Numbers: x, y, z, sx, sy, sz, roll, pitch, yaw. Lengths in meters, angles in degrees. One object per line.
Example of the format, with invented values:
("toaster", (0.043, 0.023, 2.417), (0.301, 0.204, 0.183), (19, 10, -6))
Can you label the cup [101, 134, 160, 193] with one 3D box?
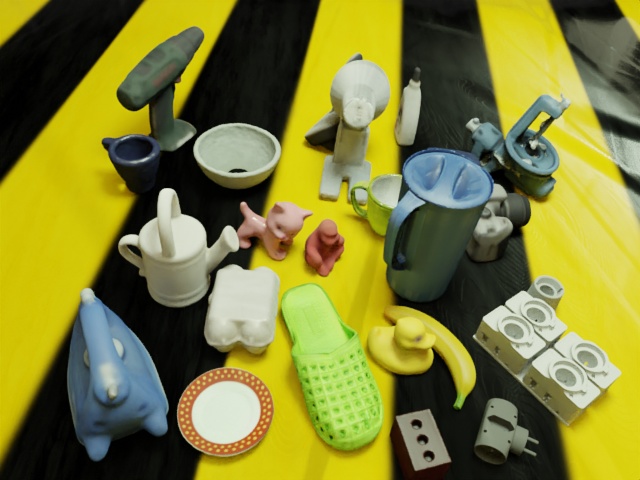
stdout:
("cup", (-0.353, -0.140, 1.070), (0.117, 0.095, 0.092), (21, 47, 13))

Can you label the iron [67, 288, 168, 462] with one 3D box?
("iron", (-0.290, 0.148, 0.765), (0.119, 0.141, 0.257), (-17, 50, -22))

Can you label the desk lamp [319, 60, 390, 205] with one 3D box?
("desk lamp", (0.069, -0.215, 1.113), (0.118, 0.213, 0.203), (7, 46, 1))

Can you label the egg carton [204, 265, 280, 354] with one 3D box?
("egg carton", (-0.118, 0.104, 0.881), (0.107, 0.069, 0.150), (4, 46, -3))

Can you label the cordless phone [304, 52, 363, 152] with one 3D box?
("cordless phone", (0.038, -0.292, 1.204), (0.094, 0.185, 0.148), (23, 48, 15))

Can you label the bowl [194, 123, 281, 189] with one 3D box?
("bowl", (-0.160, -0.152, 1.120), (0.167, 0.075, 0.167), (4, 46, -4))

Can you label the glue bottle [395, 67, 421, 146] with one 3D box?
("glue bottle", (0.193, -0.292, 1.232), (0.037, 0.173, 0.078), (0, 46, -7))

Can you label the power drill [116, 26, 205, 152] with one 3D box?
("power drill", (-0.304, -0.294, 1.146), (0.075, 0.208, 0.230), (24, 48, 16))

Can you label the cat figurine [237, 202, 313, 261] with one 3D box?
("cat figurine", (-0.081, -0.031, 0.983), (0.127, 0.118, 0.067), (17, 46, 10))

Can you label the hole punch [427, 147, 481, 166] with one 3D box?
("hole punch", (0.265, -0.157, 1.167), (0.108, 0.091, 0.101), (9, 46, 2))

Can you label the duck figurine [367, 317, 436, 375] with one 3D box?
("duck figurine", (0.124, 0.148, 0.856), (0.104, 0.086, 0.077), (18, 47, 11))

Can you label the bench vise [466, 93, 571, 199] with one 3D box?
("bench vise", (0.390, -0.201, 1.135), (0.207, 0.220, 0.121), (18, 47, 11))

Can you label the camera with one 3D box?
("camera", (0.326, -0.046, 1.060), (0.137, 0.101, 0.143), (-4, 47, -11))

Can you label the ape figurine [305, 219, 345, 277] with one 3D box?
("ape figurine", (0.009, 0.003, 0.978), (0.078, 0.092, 0.076), (-16, 50, -21))

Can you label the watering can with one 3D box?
("watering can", (-0.216, 0.004, 0.877), (0.173, 0.194, 0.100), (-15, 49, -20))
